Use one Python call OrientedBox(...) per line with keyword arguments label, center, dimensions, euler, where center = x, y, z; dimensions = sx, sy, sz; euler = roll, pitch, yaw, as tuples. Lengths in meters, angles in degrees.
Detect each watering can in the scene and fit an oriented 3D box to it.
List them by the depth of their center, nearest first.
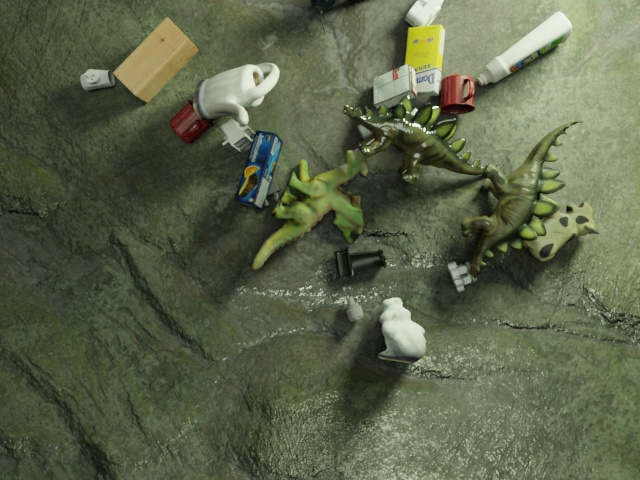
OrientedBox(label="watering can", center=(-0.221, -0.356, 1.287), dimensions=(0.223, 0.356, 0.102), euler=(-12, 125, 21))

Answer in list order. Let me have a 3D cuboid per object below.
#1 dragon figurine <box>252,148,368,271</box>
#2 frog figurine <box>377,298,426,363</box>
OrientedBox(label="dragon figurine", center=(0.004, -0.068, 1.360), dimensions=(0.242, 0.122, 0.410), euler=(24, 92, -5))
OrientedBox(label="frog figurine", center=(0.216, 0.233, 1.337), dimensions=(0.137, 0.122, 0.160), euler=(12, 81, -30))
